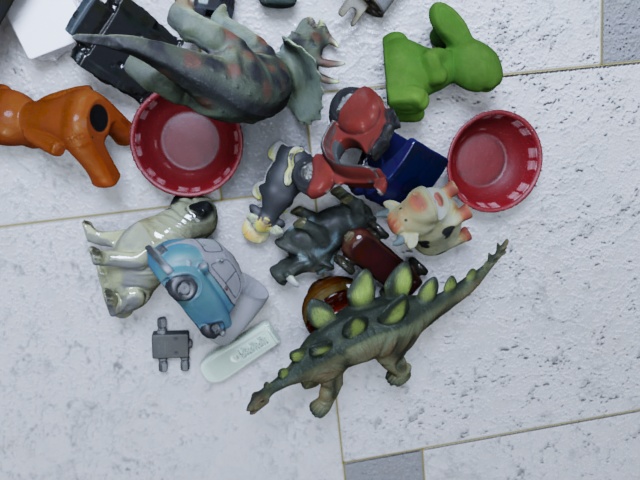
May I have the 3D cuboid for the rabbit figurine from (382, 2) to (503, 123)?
[{"bbox_3d":[0.182,-0.258,0.805,0.170,0.121,0.159,-4,81,7],"label":"rabbit figurine"}]

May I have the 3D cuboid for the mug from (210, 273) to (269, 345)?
[{"bbox_3d":[-0.152,0.106,0.849,0.109,0.081,0.107,27,102,-7],"label":"mug"}]

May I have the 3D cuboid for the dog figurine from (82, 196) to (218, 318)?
[{"bbox_3d":[-0.241,0.026,0.817,0.190,0.121,0.172,-15,138,-22],"label":"dog figurine"}]

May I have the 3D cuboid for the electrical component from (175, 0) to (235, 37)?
[{"bbox_3d":[-0.161,-0.337,0.758,0.075,0.048,0.119,14,99,17],"label":"electrical component"}]

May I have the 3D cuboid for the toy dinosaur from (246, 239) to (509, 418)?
[{"bbox_3d":[0.096,0.136,0.829,0.471,0.105,0.198,-25,136,-17],"label":"toy dinosaur"}]

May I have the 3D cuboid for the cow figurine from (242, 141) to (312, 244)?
[{"bbox_3d":[-0.065,-0.065,0.815,0.068,0.098,0.167,22,96,-16],"label":"cow figurine"}]

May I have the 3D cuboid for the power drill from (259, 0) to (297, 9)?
[{"bbox_3d":[-0.016,-0.439,0.723,0.207,0.086,0.231,5,107,16],"label":"power drill"}]

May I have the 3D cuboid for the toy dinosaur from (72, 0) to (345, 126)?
[{"bbox_3d":[-0.101,-0.206,0.683,0.192,0.405,0.131,32,123,6],"label":"toy dinosaur"}]

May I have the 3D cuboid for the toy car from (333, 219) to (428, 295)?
[{"bbox_3d":[0.100,0.039,0.858,0.089,0.053,0.202,-50,135,4],"label":"toy car"}]

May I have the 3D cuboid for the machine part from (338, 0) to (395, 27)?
[{"bbox_3d":[0.112,-0.416,0.780,0.079,0.079,0.243,36,93,-13],"label":"machine part"}]

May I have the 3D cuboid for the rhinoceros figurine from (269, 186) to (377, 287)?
[{"bbox_3d":[-0.002,-0.003,0.855,0.190,0.073,0.112,-35,115,-2],"label":"rhinoceros figurine"}]

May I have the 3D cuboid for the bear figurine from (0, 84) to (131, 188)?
[{"bbox_3d":[-0.381,-0.151,0.756,0.196,0.120,0.131,-1,147,17],"label":"bear figurine"}]

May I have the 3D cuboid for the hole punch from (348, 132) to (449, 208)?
[{"bbox_3d":[0.121,-0.102,0.815,0.142,0.092,0.115,13,99,-50],"label":"hole punch"}]

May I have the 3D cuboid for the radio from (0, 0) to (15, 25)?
[{"bbox_3d":[-0.450,-0.335,0.686,0.229,0.131,0.073,-55,146,4],"label":"radio"}]

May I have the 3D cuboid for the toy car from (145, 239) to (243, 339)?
[{"bbox_3d":[-0.161,0.054,0.750,0.103,0.109,0.161,-39,124,-13],"label":"toy car"}]

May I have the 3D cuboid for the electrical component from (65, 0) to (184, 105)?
[{"bbox_3d":[-0.272,-0.267,0.736,0.134,0.058,0.115,29,97,-45],"label":"electrical component"}]

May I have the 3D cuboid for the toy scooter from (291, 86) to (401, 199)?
[{"bbox_3d":[0.054,-0.125,0.744,0.135,0.075,0.184,26,80,30],"label":"toy scooter"}]

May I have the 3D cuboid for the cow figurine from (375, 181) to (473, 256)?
[{"bbox_3d":[0.162,-0.029,0.817,0.127,0.194,0.085,-30,68,5],"label":"cow figurine"}]

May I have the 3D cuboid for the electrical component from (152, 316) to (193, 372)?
[{"bbox_3d":[-0.241,0.170,0.876,0.063,0.021,0.094,-1,100,-8],"label":"electrical component"}]
